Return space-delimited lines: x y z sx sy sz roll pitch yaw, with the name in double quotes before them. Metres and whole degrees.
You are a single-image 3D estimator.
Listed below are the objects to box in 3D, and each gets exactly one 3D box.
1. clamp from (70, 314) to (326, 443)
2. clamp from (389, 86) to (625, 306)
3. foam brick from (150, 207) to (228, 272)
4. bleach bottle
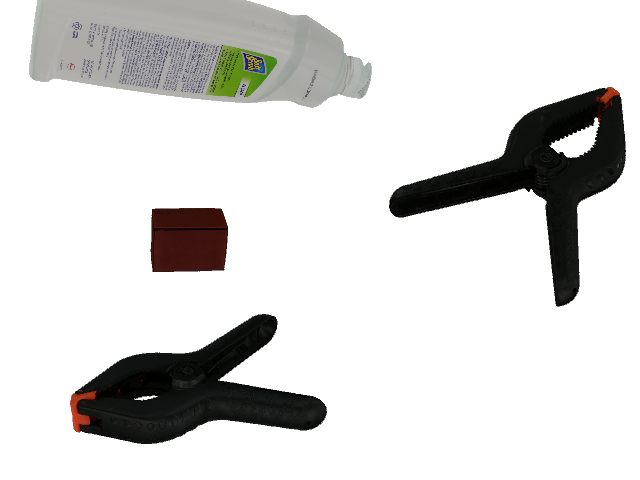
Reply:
"clamp" -0.090 0.098 0.756 0.171 0.039 0.120 -3 26 -12
"clamp" 0.181 -0.045 0.834 0.209 0.036 0.165 -38 56 -22
"foam brick" -0.140 -0.001 1.129 0.078 0.051 0.053 -1 25 -11
"bleach bottle" -0.087 -0.143 0.808 0.250 0.068 0.103 11 -31 -14
